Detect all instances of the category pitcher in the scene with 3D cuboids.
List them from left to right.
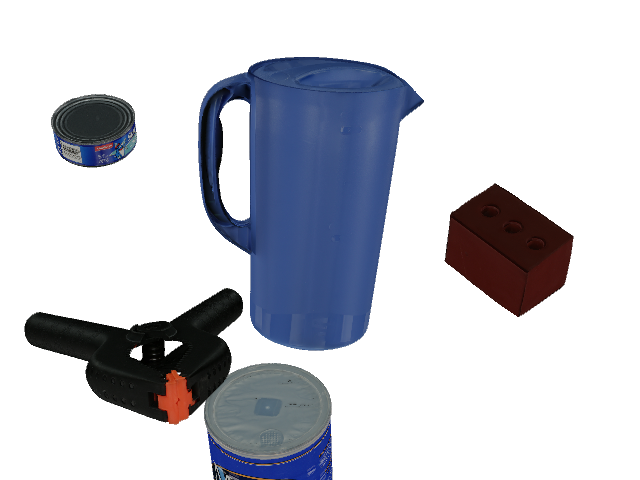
[{"bbox_3d":[-0.013,-0.033,0.925,0.149,0.243,0.144,18,24,31],"label":"pitcher"}]

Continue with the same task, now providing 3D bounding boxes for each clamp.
[{"bbox_3d":[-0.107,0.073,0.736,0.164,0.036,0.210,-10,14,-22],"label":"clamp"}]

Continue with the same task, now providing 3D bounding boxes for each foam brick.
[{"bbox_3d":[0.138,0.007,0.786,0.052,0.051,0.078,-32,54,-29],"label":"foam brick"}]

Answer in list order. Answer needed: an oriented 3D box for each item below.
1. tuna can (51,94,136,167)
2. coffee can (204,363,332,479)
[{"bbox_3d":[-0.234,-0.114,1.110,0.086,0.034,0.086,1,43,-1],"label":"tuna can"},{"bbox_3d":[-0.040,0.188,0.893,0.103,0.140,0.103,-2,36,1],"label":"coffee can"}]
